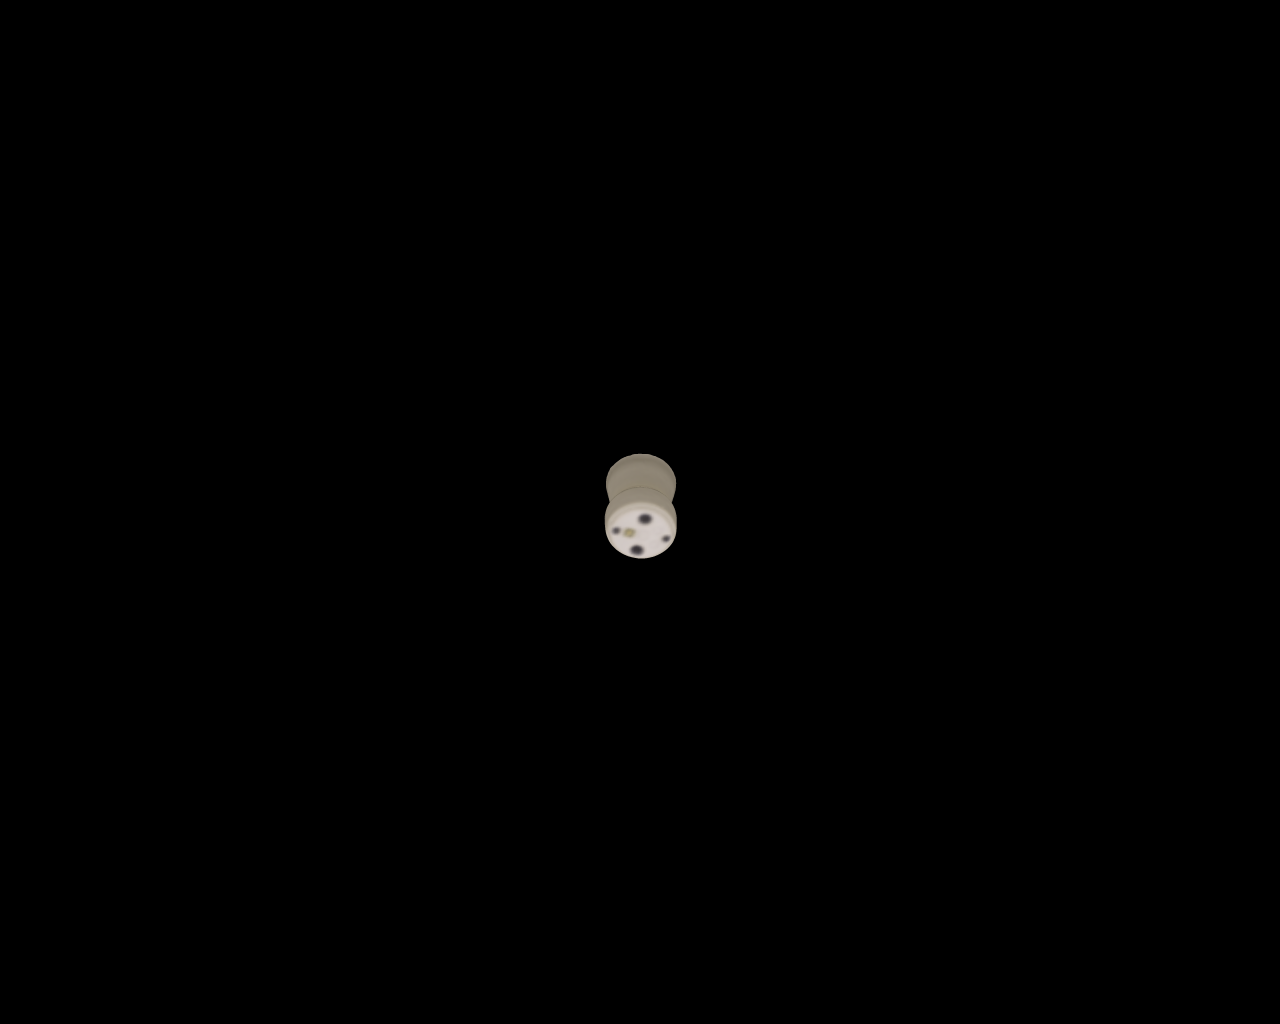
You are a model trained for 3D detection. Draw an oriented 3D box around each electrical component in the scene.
[{"bbox_3d":[0.001,-0.003,0.650,0.045,0.044,0.055,0,36,0],"label":"electrical component"}]
